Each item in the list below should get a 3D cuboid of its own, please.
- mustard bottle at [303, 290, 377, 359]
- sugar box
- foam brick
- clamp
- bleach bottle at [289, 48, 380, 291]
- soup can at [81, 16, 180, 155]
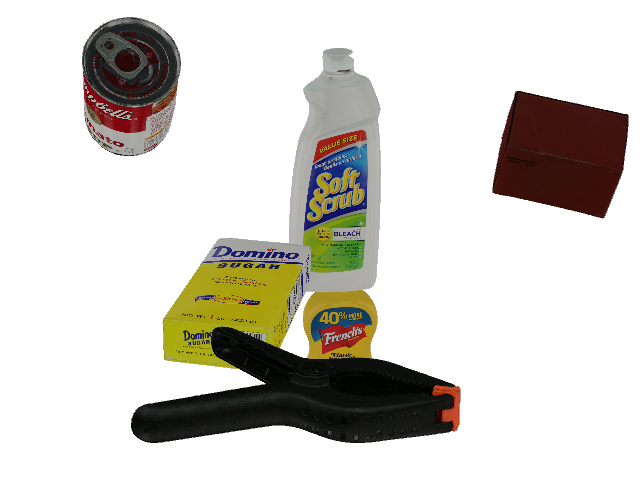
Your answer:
[{"bbox_3d":[0.026,0.115,1.382,0.096,0.192,0.058,-1,19,-4],"label":"mustard bottle"},{"bbox_3d":[-0.068,0.050,0.935,0.093,0.048,0.176,5,26,8],"label":"sugar box"},{"bbox_3d":[0.160,-0.057,0.711,0.078,0.051,0.053,14,-35,6],"label":"foam brick"},{"bbox_3d":[-0.008,0.101,0.743,0.210,0.036,0.164,2,18,7],"label":"clamp"},{"bbox_3d":[0.011,-0.072,1.099,0.102,0.251,0.068,-1,25,1],"label":"bleach bottle"},{"bbox_3d":[-0.140,-0.110,0.785,0.068,0.068,0.102,0,-16,-12],"label":"soup can"}]
